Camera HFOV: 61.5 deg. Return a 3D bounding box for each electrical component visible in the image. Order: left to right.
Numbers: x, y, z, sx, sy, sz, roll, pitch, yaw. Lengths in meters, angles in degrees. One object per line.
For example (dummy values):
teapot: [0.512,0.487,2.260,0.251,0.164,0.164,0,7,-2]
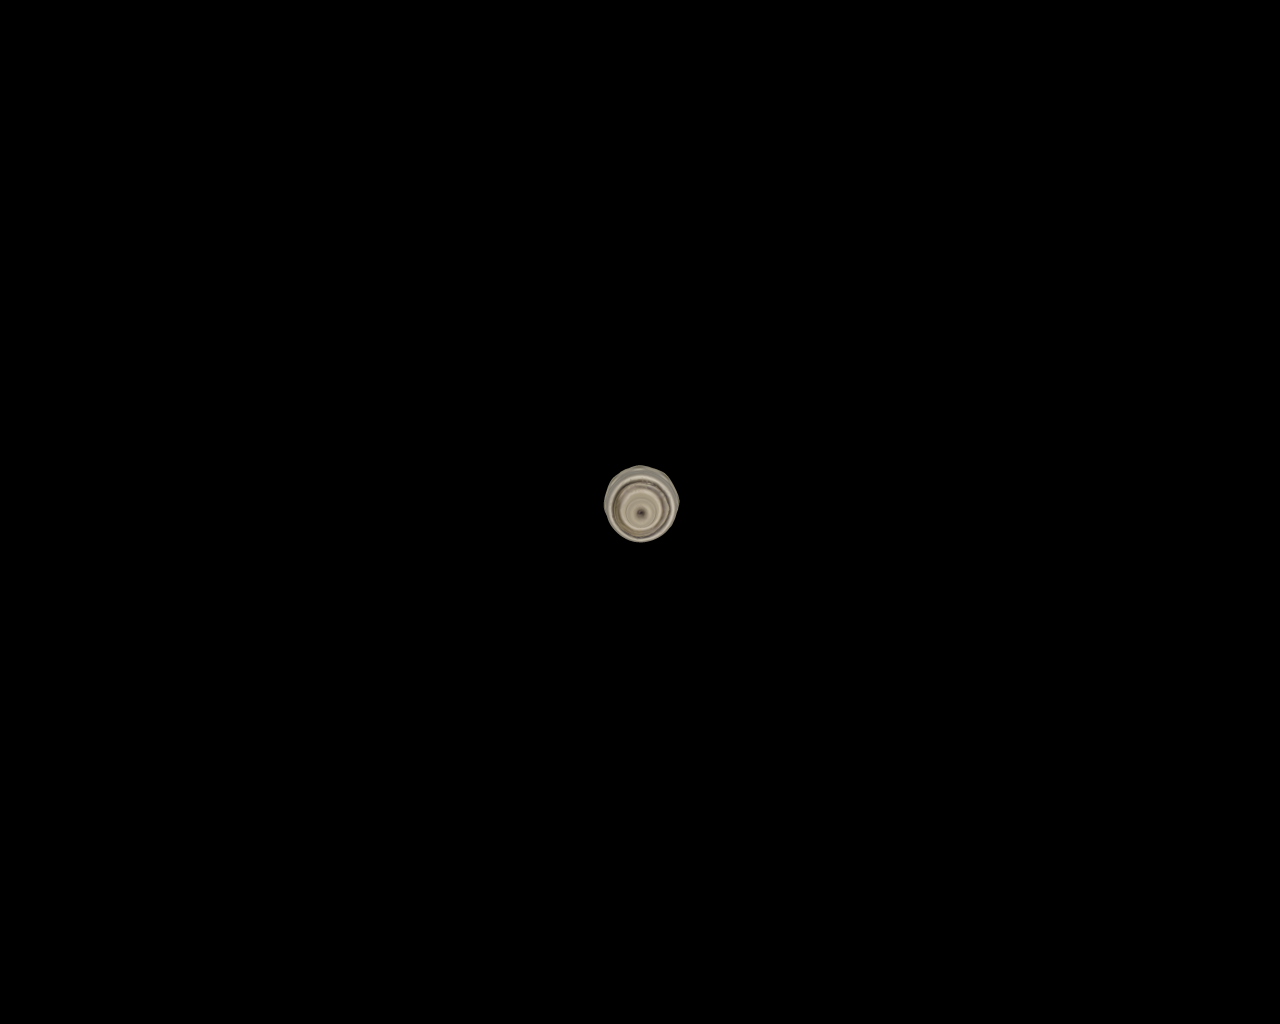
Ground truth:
electrical component: [0.001,-0.003,0.650,0.048,0.048,0.062,0,8,0]
